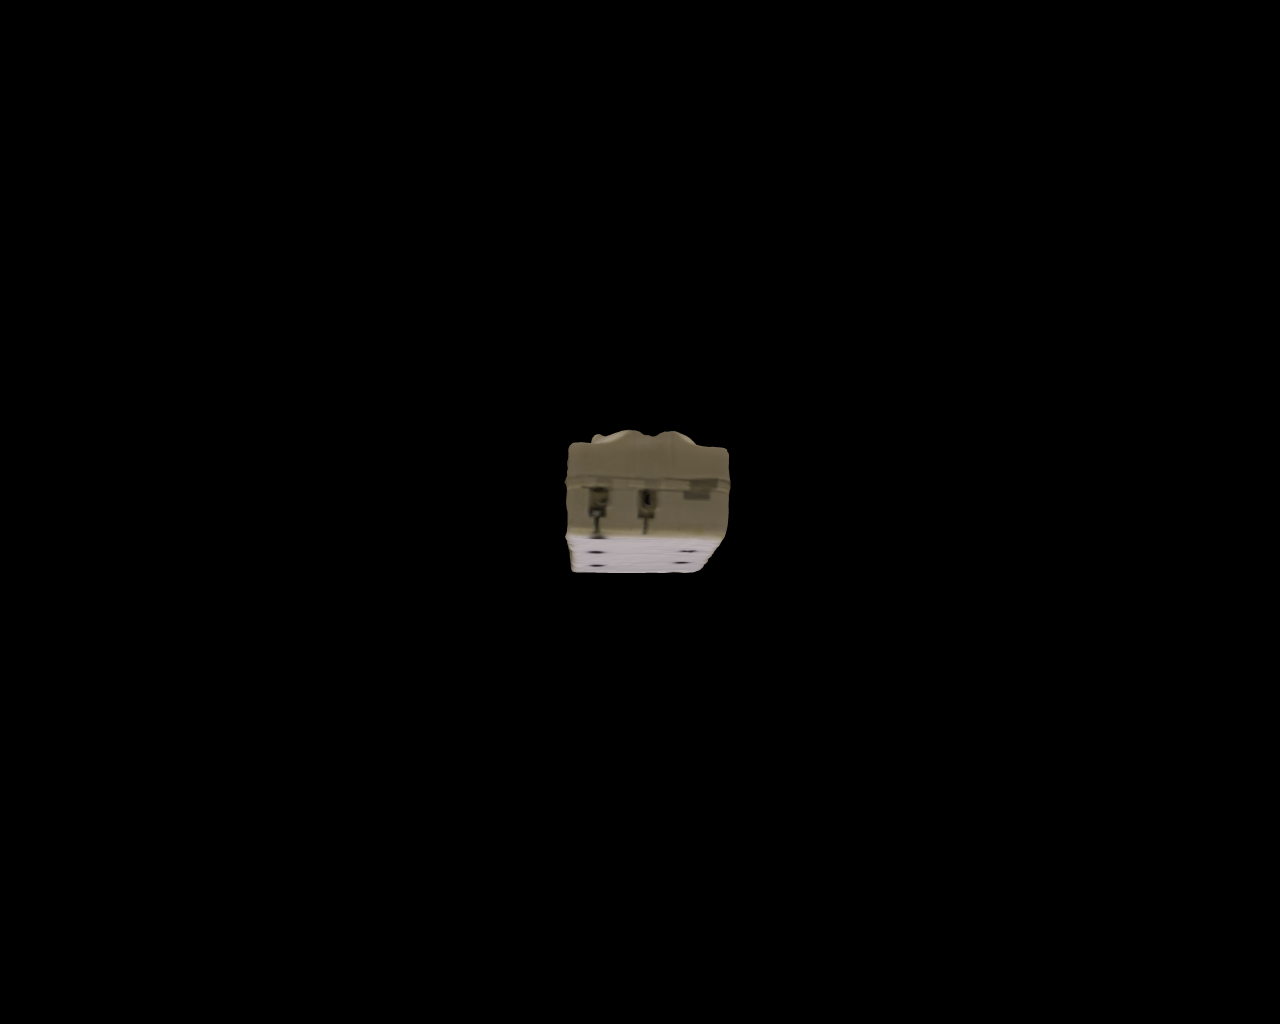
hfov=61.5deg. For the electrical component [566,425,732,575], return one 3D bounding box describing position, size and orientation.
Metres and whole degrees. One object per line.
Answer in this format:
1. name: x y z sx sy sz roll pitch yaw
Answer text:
1. electrical component: 0.001 -0.003 0.650 0.089 0.061 0.150 1 -11 -4
